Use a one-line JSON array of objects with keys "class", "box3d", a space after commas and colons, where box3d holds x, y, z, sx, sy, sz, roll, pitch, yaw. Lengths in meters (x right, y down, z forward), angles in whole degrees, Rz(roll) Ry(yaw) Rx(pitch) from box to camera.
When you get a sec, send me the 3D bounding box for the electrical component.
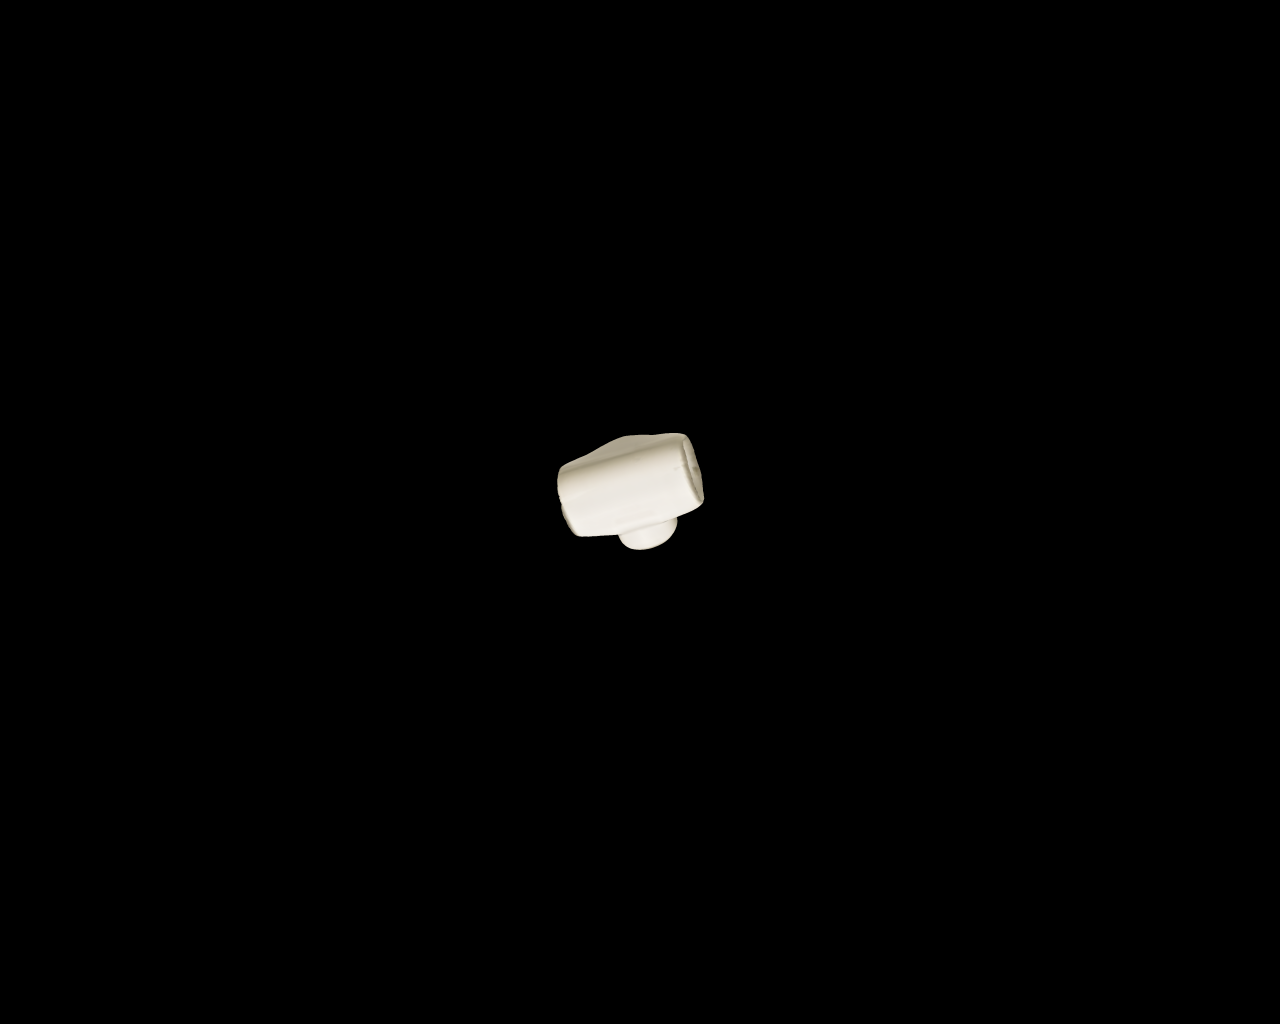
[{"class": "electrical component", "box3d": [0.001, -0.003, 0.650, 0.077, 0.079, 0.043, -15, 36, 11]}]
